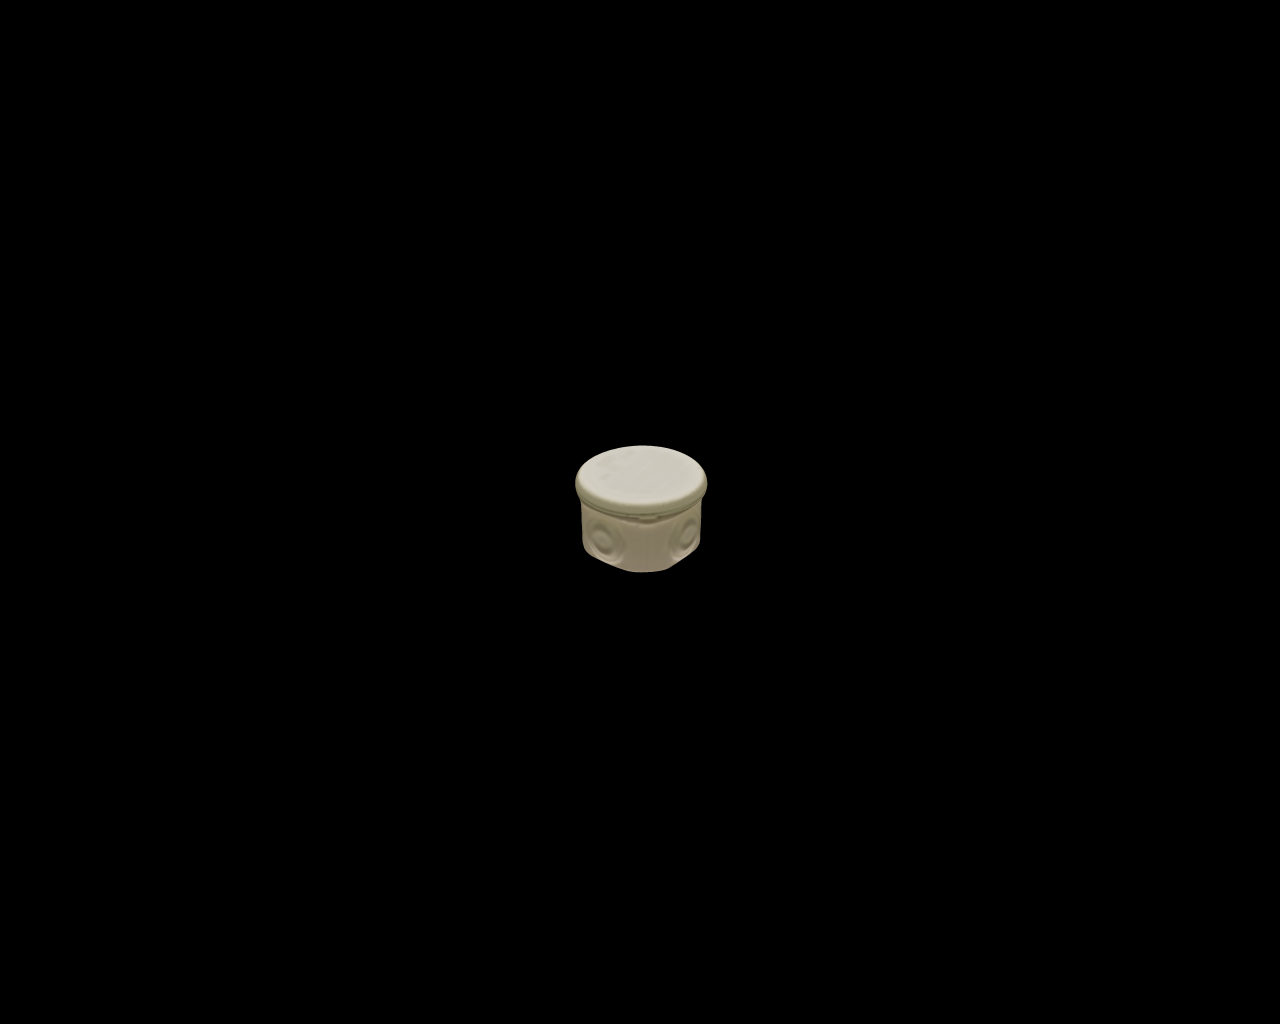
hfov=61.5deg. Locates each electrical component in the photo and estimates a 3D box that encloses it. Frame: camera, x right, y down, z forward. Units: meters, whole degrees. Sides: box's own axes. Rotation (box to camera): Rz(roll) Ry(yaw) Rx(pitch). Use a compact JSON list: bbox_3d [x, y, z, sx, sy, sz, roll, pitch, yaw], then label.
[{"bbox_3d":[0.001,-0.003,0.650,0.080,0.050,0.080,0,30,0],"label":"electrical component"}]
